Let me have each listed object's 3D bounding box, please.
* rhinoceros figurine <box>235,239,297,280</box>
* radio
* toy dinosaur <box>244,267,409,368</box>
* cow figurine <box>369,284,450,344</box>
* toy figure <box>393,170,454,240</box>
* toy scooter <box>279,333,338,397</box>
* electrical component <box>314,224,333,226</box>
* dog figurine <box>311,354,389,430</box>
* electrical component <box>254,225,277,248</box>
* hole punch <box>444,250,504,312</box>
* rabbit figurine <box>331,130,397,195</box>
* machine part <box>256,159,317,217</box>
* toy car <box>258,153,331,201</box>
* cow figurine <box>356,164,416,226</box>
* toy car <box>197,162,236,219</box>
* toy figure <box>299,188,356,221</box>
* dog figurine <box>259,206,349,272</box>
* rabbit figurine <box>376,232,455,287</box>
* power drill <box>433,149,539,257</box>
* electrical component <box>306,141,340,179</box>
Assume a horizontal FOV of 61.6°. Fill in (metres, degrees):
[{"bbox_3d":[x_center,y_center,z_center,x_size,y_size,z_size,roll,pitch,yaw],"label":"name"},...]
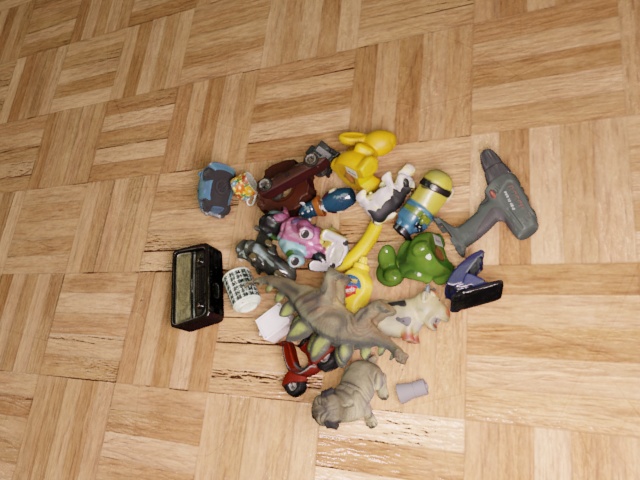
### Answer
[{"bbox_3d":[-0.140,0.053,1.410,0.190,0.112,0.073,30,70,20],"label":"rhinoceros figurine"},{"bbox_3d":[-0.341,0.130,1.497,0.131,0.073,0.229,-15,66,22],"label":"radio"},{"bbox_3d":[0.007,0.161,1.212,0.472,0.105,0.198,31,87,39],"label":"toy dinosaur"},{"bbox_3d":[0.196,0.167,1.209,0.195,0.085,0.127,-3,75,28],"label":"cow figurine"},{"bbox_3d":[0.245,-0.083,1.271,0.082,0.089,0.180,41,90,25],"label":"toy figure"},{"bbox_3d":[-0.033,0.275,1.289,0.184,0.075,0.135,-41,59,13],"label":"toy scooter"},{"bbox_3d":[-0.004,-0.004,1.396,0.102,0.045,0.078,1,93,29],"label":"electrical component"},{"bbox_3d":[0.063,0.319,1.154,0.121,0.190,0.172,-1,70,26],"label":"dog figurine"},{"bbox_3d":[-0.150,-0.008,1.483,0.094,0.021,0.063,19,81,30],"label":"electrical component"},{"bbox_3d":[0.319,0.090,1.149,0.116,0.142,0.092,-19,65,4],"label":"hole punch"},{"bbox_3d":[0.121,-0.218,1.389,0.173,0.121,0.163,-47,48,-12],"label":"rabbit figurine"},{"bbox_3d":[-0.095,-0.137,1.484,0.179,0.056,0.179,-10,66,23],"label":"machine part"},{"bbox_3d":[-0.069,-0.167,1.399,0.202,0.089,0.053,-28,65,12],"label":"toy car"},{"bbox_3d":[0.180,-0.112,1.314,0.167,0.068,0.098,-35,71,-2],"label":"cow figurine"},{"bbox_3d":[-0.313,-0.144,1.579,0.103,0.109,0.161,3,84,51],"label":"toy car"},{"bbox_3d":[0.018,-0.092,1.408,0.155,0.057,0.064,-17,72,21],"label":"toy figure"},{"bbox_3d":[-0.049,-0.012,1.343,0.219,0.191,0.108,42,118,59],"label":"dog figurine"},{"bbox_3d":[0.197,0.064,1.221,0.170,0.159,0.121,-30,70,31],"label":"rabbit figurine"},{"bbox_3d":[0.364,-0.073,1.220,0.207,0.086,0.232,-31,63,5],"label":"power drill"},{"bbox_3d":[0.002,-0.231,1.475,0.075,0.047,0.119,-47,60,3],"label":"electrical component"}]
